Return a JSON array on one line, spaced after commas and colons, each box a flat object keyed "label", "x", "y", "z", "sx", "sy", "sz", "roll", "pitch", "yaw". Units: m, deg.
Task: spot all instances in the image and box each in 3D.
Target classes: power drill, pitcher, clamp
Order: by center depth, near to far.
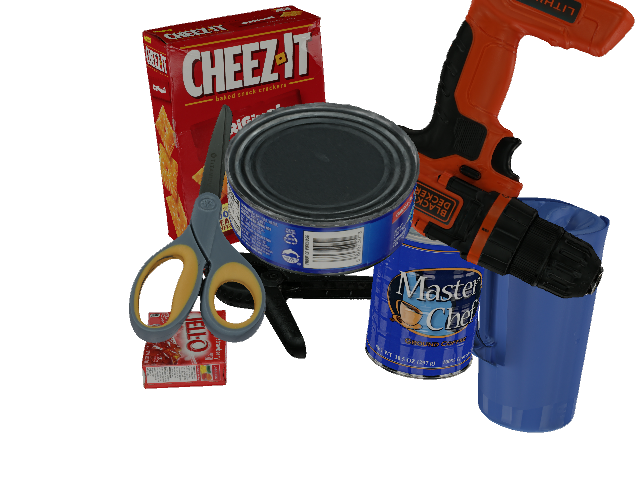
[{"label": "power drill", "x": 0.128, "y": -0.074, "z": 0.697, "sx": 0.184, "sy": 0.188, "sz": 0.057, "roll": 27, "pitch": 9, "yaw": 12}, {"label": "pitcher", "x": 0.225, "y": 0.083, "z": 1.160, "sx": 0.149, "sy": 0.243, "sz": 0.145, "roll": 6, "pitch": 19, "yaw": 11}, {"label": "clamp", "x": -0.053, "y": 0.059, "z": 1.167, "sx": 0.210, "sy": 0.036, "sz": 0.164, "roll": 16, "pitch": 31, "yaw": 25}]

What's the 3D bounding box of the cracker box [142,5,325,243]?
[{"label": "cracker box", "x": -0.077, "y": -0.109, "z": 1.054, "sx": 0.164, "sy": 0.214, "sz": 0.072, "roll": -16, "pitch": 28, "yaw": -25}]

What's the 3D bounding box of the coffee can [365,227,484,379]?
[{"label": "coffee can", "x": 0.098, "y": 0.042, "z": 0.984, "sx": 0.103, "sy": 0.140, "sz": 0.103, "roll": 4, "pitch": 23, "yaw": -2}]

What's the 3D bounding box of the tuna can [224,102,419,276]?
[{"label": "tuna can", "x": 0.001, "y": -0.024, "z": 0.477, "sx": 0.086, "sy": 0.034, "sz": 0.086, "roll": 1, "pitch": 42, "yaw": -1}]

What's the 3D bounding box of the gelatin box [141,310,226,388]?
[{"label": "gelatin box", "x": -0.122, "y": 0.097, "z": 0.968, "sx": 0.073, "sy": 0.030, "sz": 0.089, "roll": -2, "pitch": 28, "yaw": -3}]

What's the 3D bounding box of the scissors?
[{"label": "scissors", "x": -0.062, "y": -0.009, "z": 0.725, "sx": 0.096, "sy": 0.201, "sz": 0.016, "roll": 20, "pitch": -35, "yaw": 7}]
